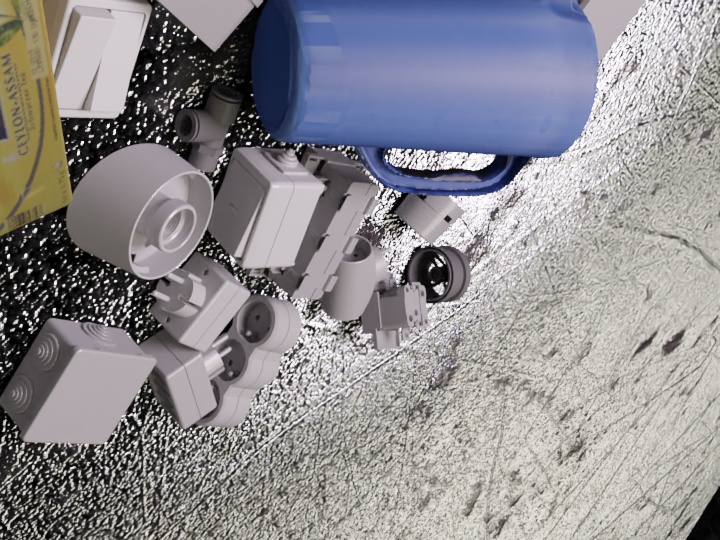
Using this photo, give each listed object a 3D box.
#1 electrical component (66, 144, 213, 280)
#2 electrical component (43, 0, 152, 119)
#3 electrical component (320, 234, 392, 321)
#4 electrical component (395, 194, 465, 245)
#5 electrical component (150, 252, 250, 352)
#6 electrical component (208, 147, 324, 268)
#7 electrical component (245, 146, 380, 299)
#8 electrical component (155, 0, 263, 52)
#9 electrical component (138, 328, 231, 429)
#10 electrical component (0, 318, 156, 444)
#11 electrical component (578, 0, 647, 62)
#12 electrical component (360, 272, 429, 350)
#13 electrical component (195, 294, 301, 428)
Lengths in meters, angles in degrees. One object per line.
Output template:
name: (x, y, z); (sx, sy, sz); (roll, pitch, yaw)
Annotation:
electrical component: (-0.160, -0.043, 0.803); (0.099, 0.064, 0.099); (-46, 154, -31)
electrical component: (-0.177, -0.134, 0.665); (0.062, 0.061, 0.096); (-7, 129, -49)
electrical component: (0.000, 0.000, 1.050); (0.079, 0.044, 0.077); (-27, 142, -33)
electrical component: (0.068, -0.058, 1.066); (0.047, 0.055, 0.055); (-48, 149, 5)
electrical component: (-0.143, 0.022, 0.889); (0.065, 0.047, 0.077); (-51, 149, 3)
electrical component: (-0.078, -0.056, 0.870); (0.061, 0.062, 0.096); (-3, 126, -41)
electrical component: (-0.039, -0.038, 0.941); (0.079, 0.063, 0.121); (2, 122, -53)
electrical component: (-0.117, -0.196, 0.659); (0.057, 0.078, 0.113); (-48, 149, 3)
electrical component: (-0.146, 0.084, 0.953); (0.076, 0.047, 0.083); (-35, 146, -23)
electrical component: (-0.225, 0.088, 0.855); (0.099, 0.048, 0.100); (-56, 148, 11)
electrical component: (0.237, -0.287, 1.024); (0.150, 0.062, 0.089); (-53, 149, 5)
electrical component: (0.035, 0.040, 1.106); (0.042, 0.064, 0.081); (2, 80, -54)
electrical component: (-0.101, 0.088, 1.008); (0.138, 0.052, 0.074); (-56, 148, 10)
